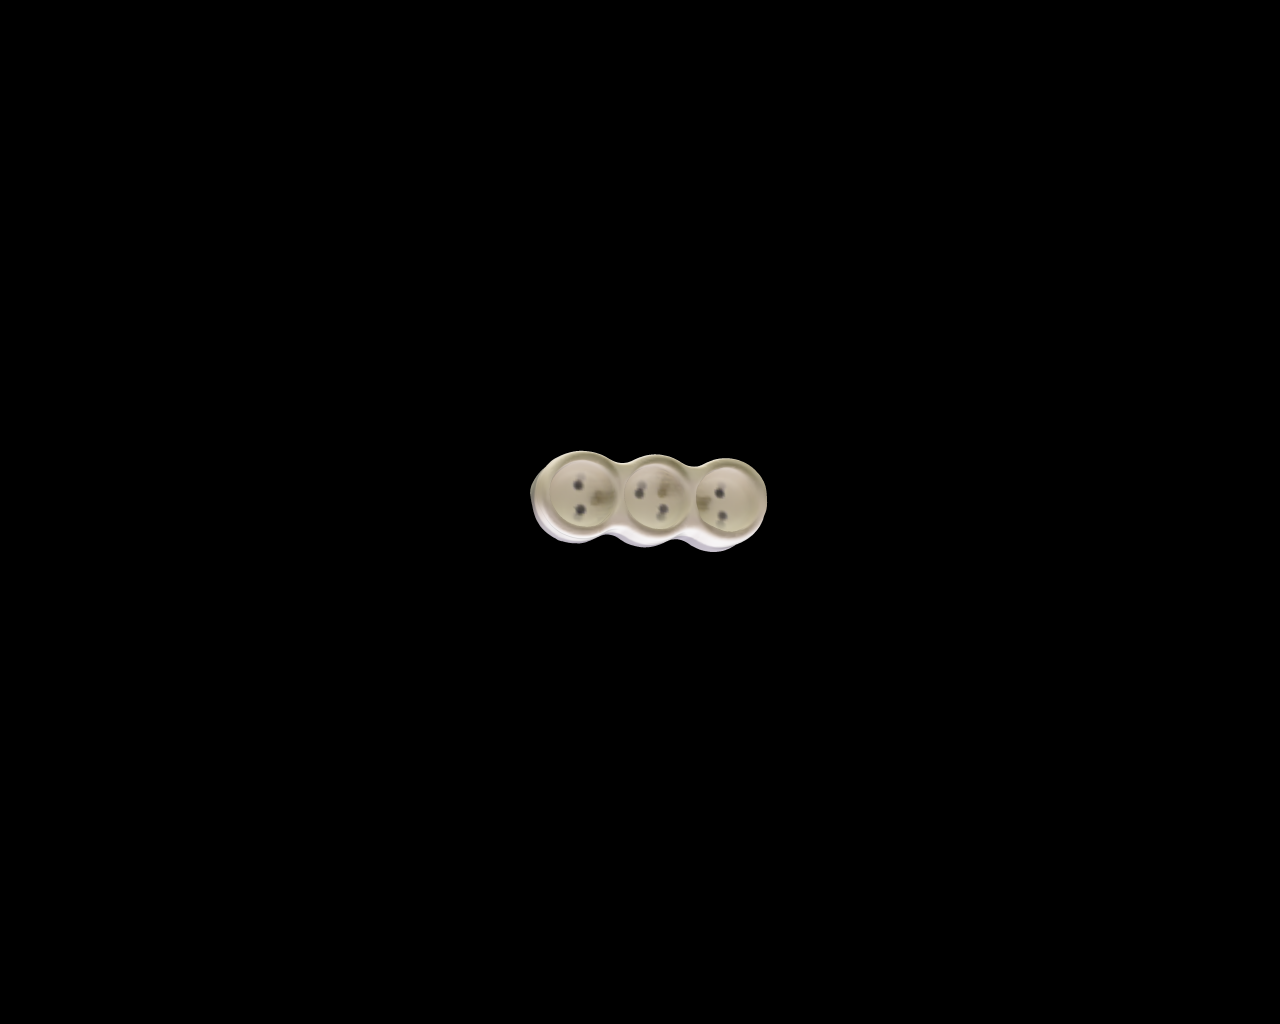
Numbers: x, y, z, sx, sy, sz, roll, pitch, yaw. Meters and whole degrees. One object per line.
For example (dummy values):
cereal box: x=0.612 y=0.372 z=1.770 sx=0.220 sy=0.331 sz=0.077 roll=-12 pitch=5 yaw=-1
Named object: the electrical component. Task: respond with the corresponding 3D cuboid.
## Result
electrical component: x=0.001 y=-0.003 z=0.650 sx=0.138 sy=0.052 sz=0.073 roll=3 pitch=-11 yaw=-16
